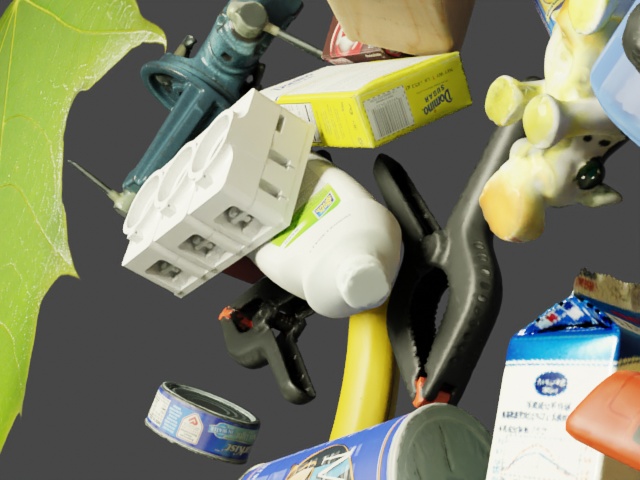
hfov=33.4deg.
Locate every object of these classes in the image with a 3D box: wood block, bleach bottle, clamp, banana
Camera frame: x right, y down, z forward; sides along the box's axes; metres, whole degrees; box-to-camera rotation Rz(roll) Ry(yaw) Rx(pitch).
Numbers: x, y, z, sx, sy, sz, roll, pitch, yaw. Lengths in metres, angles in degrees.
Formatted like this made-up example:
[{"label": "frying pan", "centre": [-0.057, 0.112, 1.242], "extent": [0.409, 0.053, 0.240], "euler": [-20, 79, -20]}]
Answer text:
[{"label": "wood block", "centre": [0.050, -0.199, 0.690], "extent": [0.206, 0.090, 0.091], "euler": [39, -114, -75]}, {"label": "bleach bottle", "centre": [-0.005, 0.001, 0.737], "extent": [0.102, 0.068, 0.251], "euler": [-49, 20, 3]}, {"label": "clamp", "centre": [-0.024, 0.056, 0.824], "extent": [0.120, 0.039, 0.172], "euler": [-56, 27, -11]}, {"label": "clamp", "centre": [0.076, 0.009, 0.693], "extent": [0.165, 0.036, 0.210], "euler": [-16, 59, 56]}, {"label": "banana", "centre": [0.024, 0.105, 0.716], "extent": [0.070, 0.037, 0.198], "euler": [-2, 71, 56]}]

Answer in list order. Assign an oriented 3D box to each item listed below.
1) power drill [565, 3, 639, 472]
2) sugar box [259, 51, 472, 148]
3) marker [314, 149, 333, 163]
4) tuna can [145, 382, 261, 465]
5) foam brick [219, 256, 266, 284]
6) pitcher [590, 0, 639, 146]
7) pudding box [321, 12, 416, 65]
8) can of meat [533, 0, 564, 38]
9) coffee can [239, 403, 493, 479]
[{"label": "power drill", "centre": [0.161, 0.002, 0.379], "extent": [0.185, 0.057, 0.187], "euler": [25, 91, 44]}, {"label": "sugar box", "centre": [0.021, -0.102, 0.794], "extent": [0.176, 0.093, 0.048], "euler": [6, 117, 61]}, {"label": "marker", "centre": [-0.028, -0.061, 0.917], "extent": [0.121, 0.020, 0.020], "euler": [-7, 67, 56]}, {"label": "tuna can", "centre": [-0.090, 0.141, 0.830], "extent": [0.086, 0.086, 0.034], "euler": [20, 88, 60]}, {"label": "foam brick", "centre": [-0.072, -0.005, 0.895], "extent": [0.051, 0.078, 0.053], "euler": [-33, 43, 43]}, {"label": "pitcher", "centre": [0.235, -0.128, 0.450], "extent": [0.243, 0.145, 0.149], "euler": [-57, 20, 27]}, {"label": "pudding box", "centre": [0.050, -0.194, 0.853], "extent": [0.090, 0.039, 0.113], "euler": [9, 80, 59]}, {"label": "can of meat", "centre": [0.170, -0.166, 0.631], "extent": [0.102, 0.057, 0.084], "euler": [-46, 39, 34]}, {"label": "coffee can", "centre": [0.027, 0.160, 0.600], "extent": [0.141, 0.102, 0.103], "euler": [-28, 49, 39]}]
